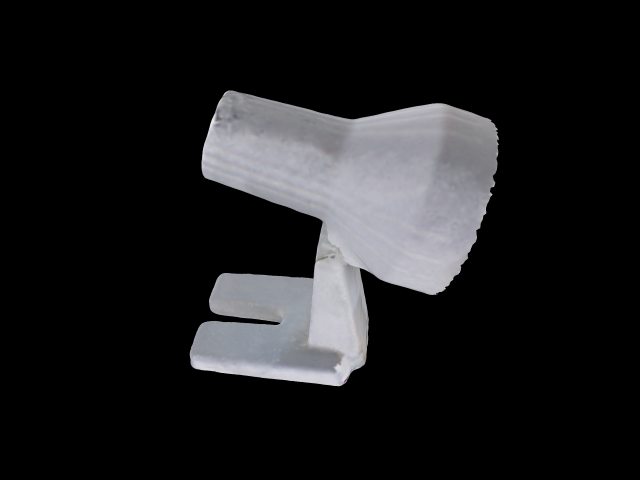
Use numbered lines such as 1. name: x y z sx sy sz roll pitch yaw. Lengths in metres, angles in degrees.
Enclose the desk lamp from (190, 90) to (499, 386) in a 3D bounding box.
1. desk lamp: 0.004 0.001 0.400 0.203 0.214 0.118 4 39 5
